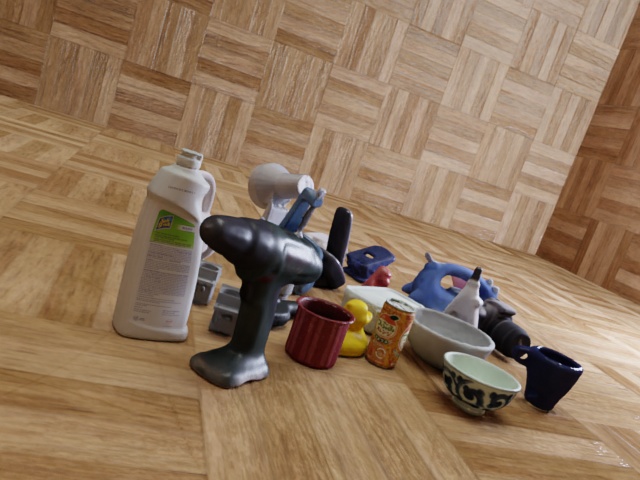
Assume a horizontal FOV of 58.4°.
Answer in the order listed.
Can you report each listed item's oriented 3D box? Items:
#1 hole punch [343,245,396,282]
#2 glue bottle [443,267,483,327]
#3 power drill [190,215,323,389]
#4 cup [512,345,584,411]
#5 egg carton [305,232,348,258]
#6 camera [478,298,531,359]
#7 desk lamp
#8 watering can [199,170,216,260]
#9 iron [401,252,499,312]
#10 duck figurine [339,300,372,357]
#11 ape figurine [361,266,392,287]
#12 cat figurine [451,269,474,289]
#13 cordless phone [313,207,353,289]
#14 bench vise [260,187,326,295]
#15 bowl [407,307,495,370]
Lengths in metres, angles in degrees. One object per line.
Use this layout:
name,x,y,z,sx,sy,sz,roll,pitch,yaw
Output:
hole punch,0.126,0.059,1.471,0.101,0.091,0.108,12,13,-32
glue bottle,0.289,0.135,1.143,0.077,0.173,0.037,25,12,30
power drill,-0.087,0.072,0.719,0.075,0.208,0.230,25,12,29
cup,0.378,0.238,0.987,0.117,0.095,0.092,20,11,7
egg carton,0.005,0.026,1.489,0.107,0.069,0.151,23,12,24
camera,0.375,0.187,1.226,0.143,0.101,0.136,13,12,-26
desk lamp,-0.100,-0.078,1.440,0.118,0.213,0.202,9,14,-42
watering can,-0.247,-0.036,1.029,0.172,0.194,0.101,20,11,8
iron,0.330,0.127,1.339,0.258,0.141,0.118,18,11,-6
duck figurine,0.047,0.139,0.943,0.105,0.086,0.077,7,16,-47
ape figurine,0.128,0.102,1.254,0.075,0.092,0.078,26,13,34
cat figurine,0.384,0.131,1.479,0.067,0.118,0.127,13,12,-28
cordless phone,0.012,0.005,1.294,0.094,0.185,0.147,8,15,-44
bench vise,-0.072,-0.021,1.185,0.206,0.220,0.122,24,12,27
bowl,0.222,0.188,1.028,0.167,0.075,0.167,18,11,-3
